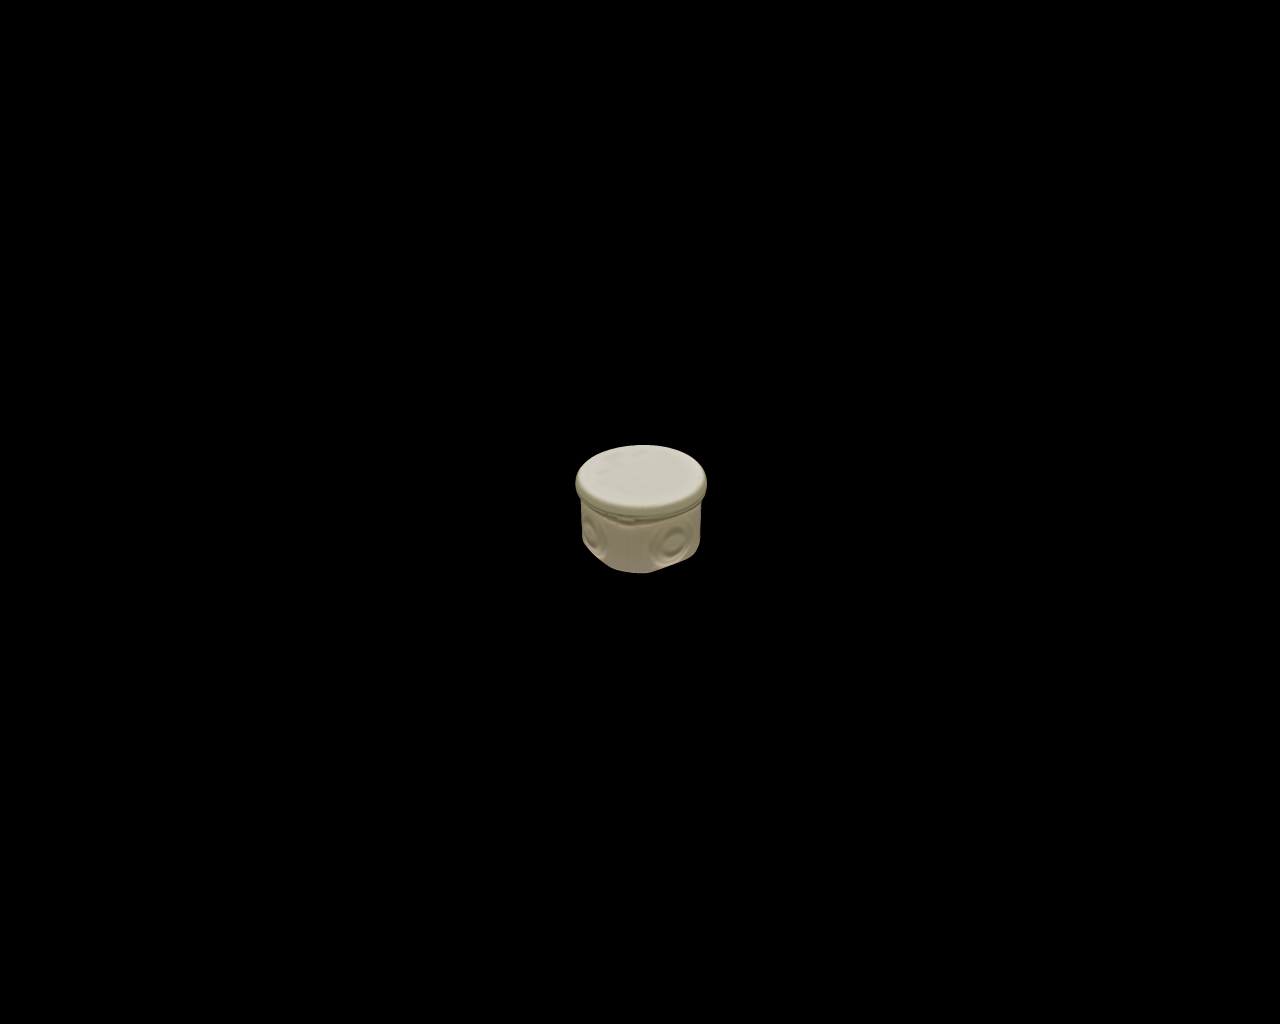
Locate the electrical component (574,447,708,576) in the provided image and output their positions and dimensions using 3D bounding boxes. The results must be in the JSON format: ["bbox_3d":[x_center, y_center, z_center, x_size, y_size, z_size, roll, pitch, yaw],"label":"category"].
[{"bbox_3d":[0.001,-0.003,0.650,0.080,0.050,0.080,0,31,0],"label":"electrical component"}]
